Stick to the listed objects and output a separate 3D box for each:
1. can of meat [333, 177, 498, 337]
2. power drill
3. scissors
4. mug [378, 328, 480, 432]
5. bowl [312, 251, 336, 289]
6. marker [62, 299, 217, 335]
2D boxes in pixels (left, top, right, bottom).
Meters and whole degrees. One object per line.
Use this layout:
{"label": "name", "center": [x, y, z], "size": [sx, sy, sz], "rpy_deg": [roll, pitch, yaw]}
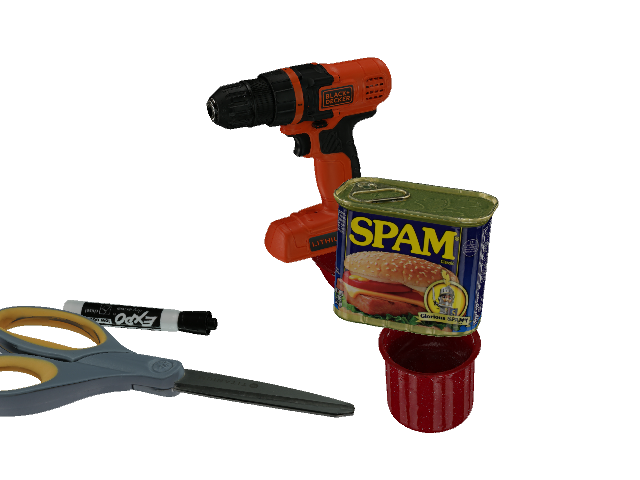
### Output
{"label": "can of meat", "center": [0.058, 0.011, 0.689], "size": [0.102, 0.084, 0.057], "rpy_deg": [9, 22, 17]}
{"label": "power drill", "center": [-0.017, -0.075, 1.016], "size": [0.184, 0.188, 0.057], "rpy_deg": [-13, 31, -23]}
{"label": "scissors", "center": [-0.094, 0.072, 0.514], "size": [0.202, 0.016, 0.096], "rpy_deg": [16, 29, 27]}
{"label": "mug", "center": [0.104, 0.116, 1.001], "size": [0.093, 0.081, 0.117], "rpy_deg": [3, 37, 11]}
{"label": "bowl", "center": [0.067, 0.029, 1.198], "size": [0.162, 0.055, 0.162], "rpy_deg": [0, 31, 0]}
{"label": "marker", "center": [-0.139, 0.059, 0.823], "size": [0.121, 0.020, 0.020], "rpy_deg": [4, 1, 10]}
